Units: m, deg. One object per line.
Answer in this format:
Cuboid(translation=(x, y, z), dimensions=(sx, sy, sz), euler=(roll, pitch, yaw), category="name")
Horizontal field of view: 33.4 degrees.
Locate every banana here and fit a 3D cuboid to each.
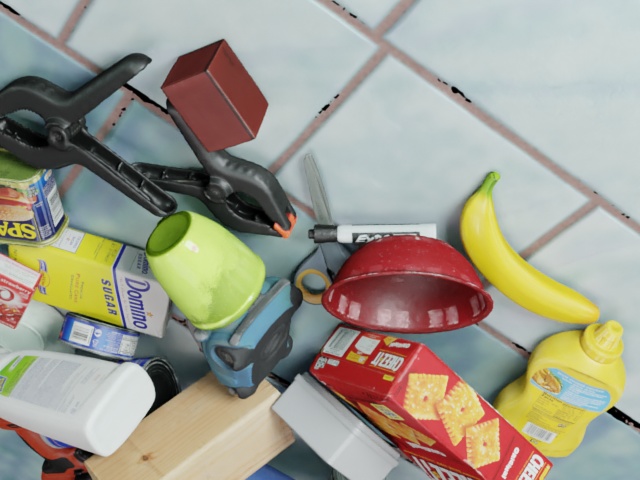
Cuboid(translation=(0.185, 0.023, 0.997), dimensions=(0.070, 0.037, 0.197), euler=(-22, 123, 35), category="banana")

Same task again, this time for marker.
Cuboid(translation=(0.049, -0.006, 1.011), dimensions=(0.121, 0.020, 0.020), euler=(0, 133, 5), category="marker")

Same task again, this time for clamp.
Cuboid(translation=(-0.094, -0.063, 1.001), dimensions=(0.171, 0.039, 0.120), euler=(25, 140, -4), category="clamp")
Cuboid(translation=(-0.229, -0.096, 0.995), dimensions=(0.210, 0.036, 0.164), euler=(3, 124, 23), category="clamp")

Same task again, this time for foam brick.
Cuboid(translation=(-0.090, -0.125, 0.930), dimensions=(0.051, 0.053, 0.078), euler=(-16, 125, 30), category="foam brick")

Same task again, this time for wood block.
Cuboid(translation=(-0.140, 0.232, 1.173), dimensions=(0.091, 0.205, 0.090), euler=(35, 150, 41), category="wood block")

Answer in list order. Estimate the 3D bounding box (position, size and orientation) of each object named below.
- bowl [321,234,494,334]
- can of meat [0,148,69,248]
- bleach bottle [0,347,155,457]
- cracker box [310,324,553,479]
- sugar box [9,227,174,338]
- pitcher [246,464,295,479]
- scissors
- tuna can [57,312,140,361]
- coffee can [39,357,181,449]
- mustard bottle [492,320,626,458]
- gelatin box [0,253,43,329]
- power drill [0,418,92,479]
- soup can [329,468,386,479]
Cuboid(translation=(0.083, 0.038, 1.008), dimensions=(0.162, 0.055, 0.162), euler=(3, 157, 1), category="bowl")
Cuboid(translation=(-0.313, -0.045, 1.075), dimensions=(0.102, 0.057, 0.084), euler=(6, 132, 12), category="can of meat")
Cuboid(translation=(-0.308, 0.162, 1.187), dimensions=(0.251, 0.102, 0.068), euler=(10, 140, 35), category="bleach bottle")
Cuboid(translation=(0.110, 0.183, 1.100), dimensions=(0.213, 0.072, 0.164), euler=(44, 163, -23), category="cracker box")
Cuboid(translation=(-0.242, 0.040, 1.142), dimensions=(0.176, 0.048, 0.093), euler=(18, 136, 2), category="sugar box")
Cuboid(translation=(-0.043, 0.351, 1.260), dimensions=(0.243, 0.145, 0.149), euler=(17, 174, 34), category="pitcher")
Cuboid(translation=(-0.007, 0.001, 1.051), dimensions=(0.096, 0.016, 0.201), euler=(-12, 128, 27), category="scissors")
Cuboid(translation=(-0.244, 0.106, 1.183), dimensions=(0.086, 0.034, 0.086), euler=(16, 176, 1), category="tuna can")
Cuboid(translation=(-0.247, 0.191, 1.247), dimensions=(0.140, 0.102, 0.103), euler=(-5, 131, 22), category="coffee can")
Cuboid(translation=(0.251, 0.144, 1.078), dimensions=(0.096, 0.058, 0.192), euler=(25, 136, 0), category="mustard bottle")
Cuboid(translation=(-0.346, 0.047, 1.121), dimensions=(0.089, 0.030, 0.073), euler=(27, 130, -11), category="gelatin box")
Cuboid(translation=(-0.317, 0.263, 1.370), dimensions=(0.185, 0.057, 0.187), euler=(-10, 129, 26), category="power drill")
Cuboid(translation=(0.040, 0.312, 1.298), dimensions=(0.068, 0.068, 0.102), euler=(14, 135, 3), category="soup can")
